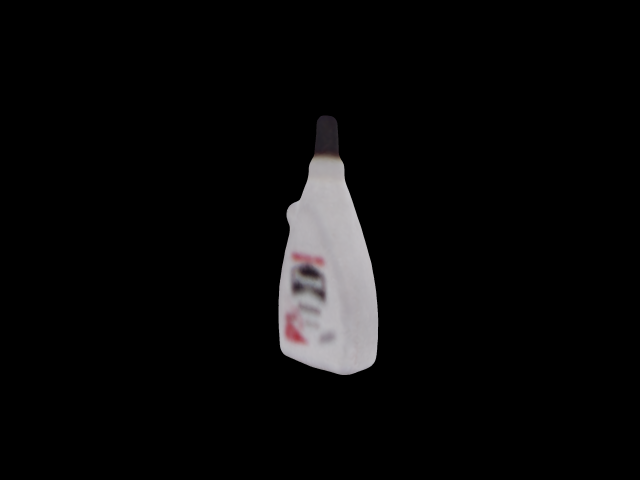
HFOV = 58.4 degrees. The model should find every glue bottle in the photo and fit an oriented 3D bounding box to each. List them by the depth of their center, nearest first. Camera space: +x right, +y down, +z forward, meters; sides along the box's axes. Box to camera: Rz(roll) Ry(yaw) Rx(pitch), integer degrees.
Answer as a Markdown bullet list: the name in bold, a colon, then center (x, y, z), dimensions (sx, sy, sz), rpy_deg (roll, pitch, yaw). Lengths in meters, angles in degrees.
- **glue bottle**: center (0.004, 0.001, 0.400), dimensions (0.077, 0.173, 0.037), rpy_deg (6, 9, 43)
